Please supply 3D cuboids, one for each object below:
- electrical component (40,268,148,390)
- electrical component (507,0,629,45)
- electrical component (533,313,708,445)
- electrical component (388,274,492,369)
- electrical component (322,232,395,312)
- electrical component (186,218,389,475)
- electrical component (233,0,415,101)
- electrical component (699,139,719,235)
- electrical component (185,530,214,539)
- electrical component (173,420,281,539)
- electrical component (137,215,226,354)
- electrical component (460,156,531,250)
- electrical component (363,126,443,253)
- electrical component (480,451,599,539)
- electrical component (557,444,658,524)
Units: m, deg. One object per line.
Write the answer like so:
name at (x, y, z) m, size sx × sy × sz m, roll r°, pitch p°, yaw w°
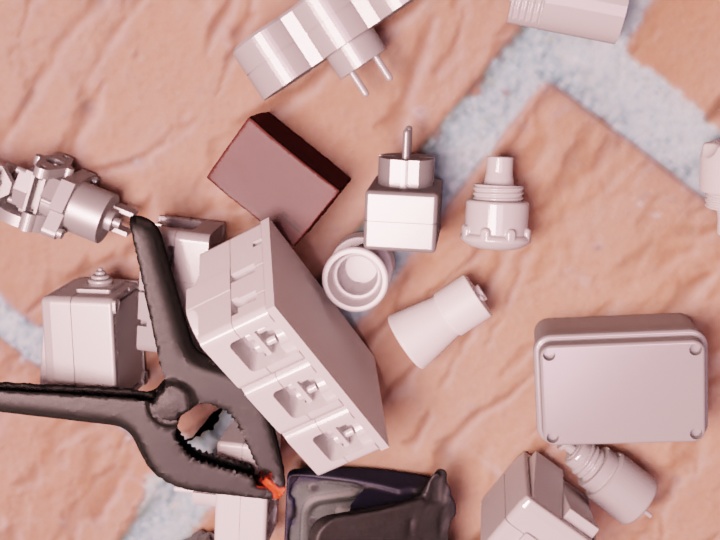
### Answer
electrical component at (-0.193, 0.045, 0.769) m, size 0.061 × 0.061 × 0.096 m, roll 2°, pitch 103°, yaw 8°
electrical component at (0.127, -0.173, 0.685) m, size 0.081 × 0.043 × 0.043 m, roll 12°, pitch 105°, yaw 4°
electrical component at (0.176, 0.075, 0.734) m, size 0.113 × 0.057 × 0.078 m, roll -3°, pitch 104°, yaw 8°
electrical component at (0.058, 0.033, 0.748) m, size 0.065 × 0.044 × 0.044 m, roll -34°, pitch 98°, yaw 9°
electrical component at (0.000, 0.000, 0.738) m, size 0.045 × 0.055 × 0.045 m, roll 2°, pitch 105°, yaw 7°
electrical component at (-0.047, 0.055, 0.711) m, size 0.062 × 0.089 × 0.150 m, roll -26°, pitch 128°, yaw 13°
electrical component at (-0.007, -0.149, 0.703) m, size 0.138 × 0.052 × 0.073 m, roll -32°, pitch 98°, yaw 13°
electrical component at (0.243, -0.053, 0.701) m, size 0.043 × 0.043 × 0.062 m, roll 0°, pitch 105°, yaw 7°
electrical component at (-0.120, 0.268, 0.794) m, size 0.056 × 0.108 × 0.108 m, roll -28°, pitch 99°, yaw 16°
electrical component at (-0.101, 0.157, 0.795) m, size 0.076 × 0.047 × 0.083 m, roll 5°, pitch 104°, yaw 6°
electrical component at (-0.121, 0.012, 0.759) m, size 0.056 × 0.050 × 0.089 m, roll 7°, pitch 105°, yaw 5°
electrical component at (0.092, -0.045, 0.722) m, size 0.048 × 0.048 × 0.062 m, roll 3°, pitch 98°, yaw 6°
electrical component at (0.030, -0.057, 0.715) m, size 0.047 × 0.065 × 0.076 m, roll 3°, pitch 105°, yaw 6°
electrical component at (0.125, 0.176, 0.746) m, size 0.062 × 0.096 × 0.061 m, roll 36°, pitch 105°, yaw -2°
electrical component at (0.173, 0.145, 0.761) m, size 0.078 × 0.040 × 0.040 m, roll 38°, pitch 105°, yaw -3°
